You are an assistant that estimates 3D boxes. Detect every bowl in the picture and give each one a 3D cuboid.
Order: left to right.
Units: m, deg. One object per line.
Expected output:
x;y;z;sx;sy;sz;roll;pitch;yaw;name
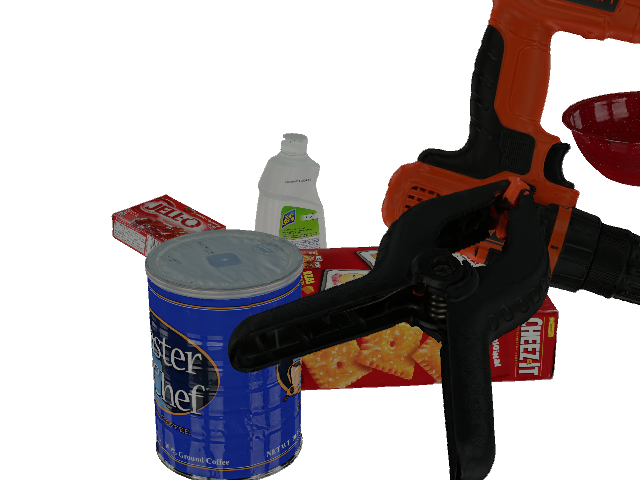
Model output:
0.303;-0.090;0.974;0.162;0.055;0.162;-4;23;2;bowl

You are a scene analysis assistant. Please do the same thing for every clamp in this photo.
0.057;0.032;0.468;0.120;0.039;0.171;37;55;24;clamp

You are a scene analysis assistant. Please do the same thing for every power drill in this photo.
0.146;-0.066;0.643;0.184;0.188;0.057;17;6;5;power drill

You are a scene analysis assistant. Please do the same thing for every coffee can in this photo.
-0.063;0.075;0.717;0.103;0.140;0.103;0;22;0;coffee can

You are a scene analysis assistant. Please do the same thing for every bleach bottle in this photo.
-0.032;-0.006;1.297;0.102;0.251;0.068;-11;26;-34;bleach bottle

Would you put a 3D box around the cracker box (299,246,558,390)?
0.078;0.063;0.923;0.213;0.072;0.164;-1;20;-3;cracker box

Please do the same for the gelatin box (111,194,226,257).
-0.150;-0.010;1.055;0.089;0.030;0.073;28;34;31;gelatin box
